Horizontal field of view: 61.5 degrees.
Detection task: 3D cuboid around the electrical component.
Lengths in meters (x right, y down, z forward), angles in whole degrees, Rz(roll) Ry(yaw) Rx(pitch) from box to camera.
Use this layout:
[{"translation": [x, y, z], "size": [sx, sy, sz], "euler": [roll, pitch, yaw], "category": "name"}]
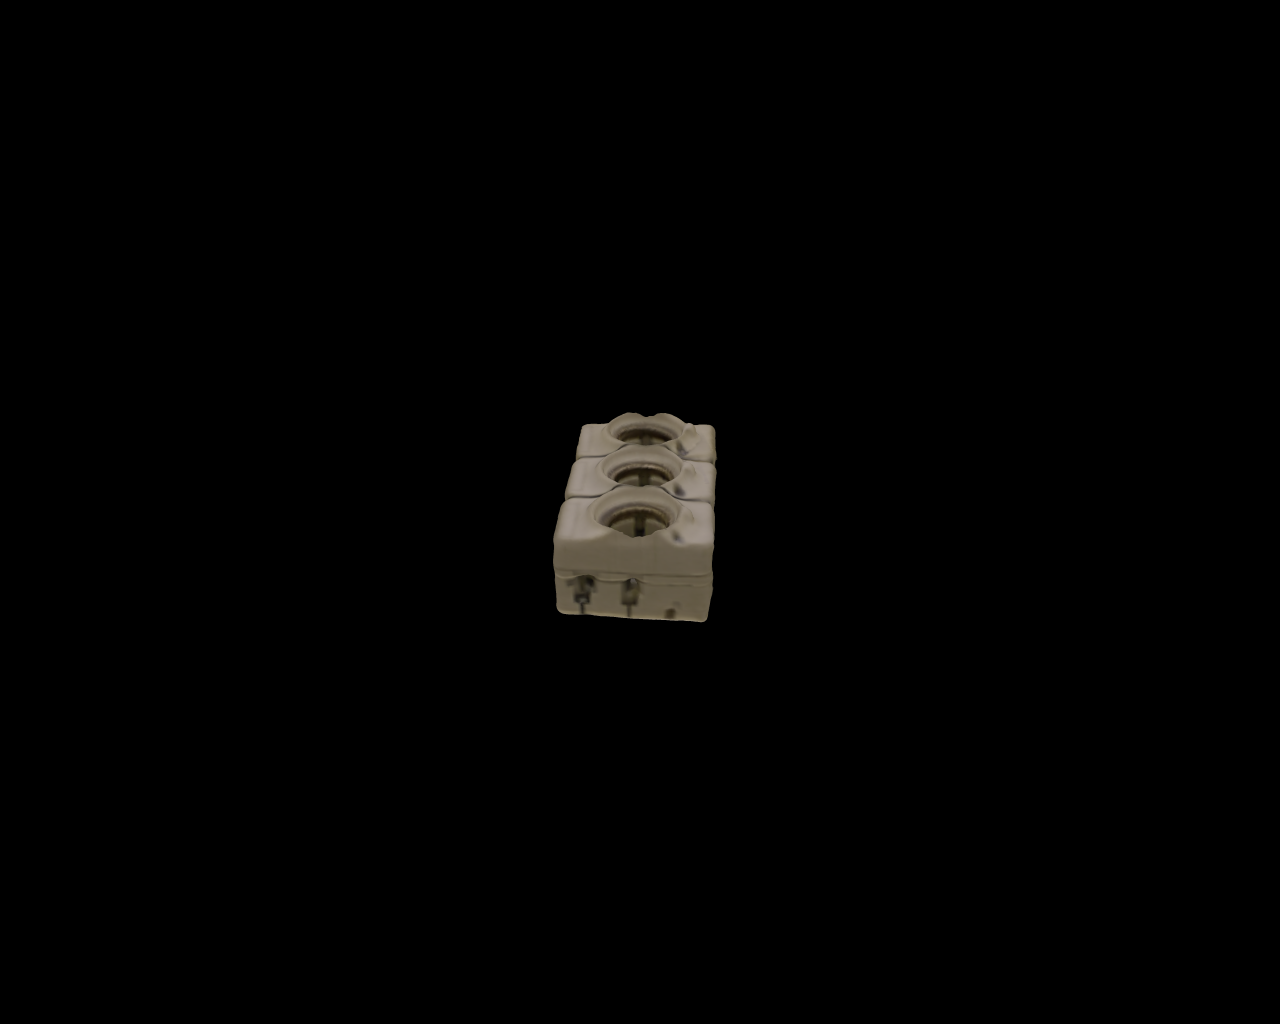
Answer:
[{"translation": [0.001, -0.003, 0.650], "size": [0.089, 0.061, 0.150], "euler": [2, 31, 3], "category": "electrical component"}]
